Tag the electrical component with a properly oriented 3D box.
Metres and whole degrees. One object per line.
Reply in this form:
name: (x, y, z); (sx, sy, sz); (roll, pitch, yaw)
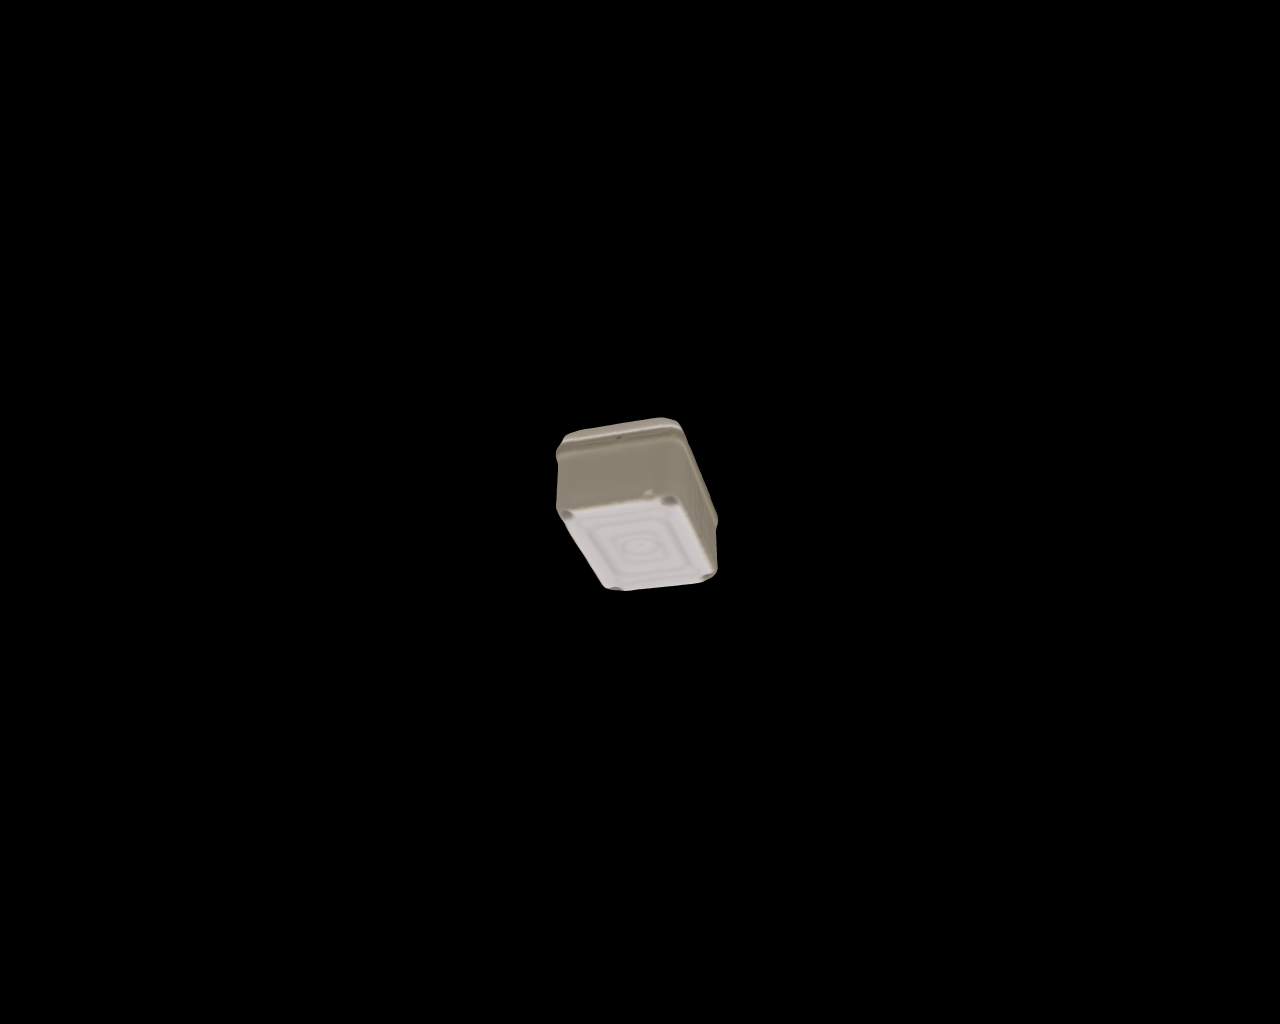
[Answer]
electrical component: (0.001, -0.003, 0.650); (0.078, 0.057, 0.113); (-8, -31, 13)
